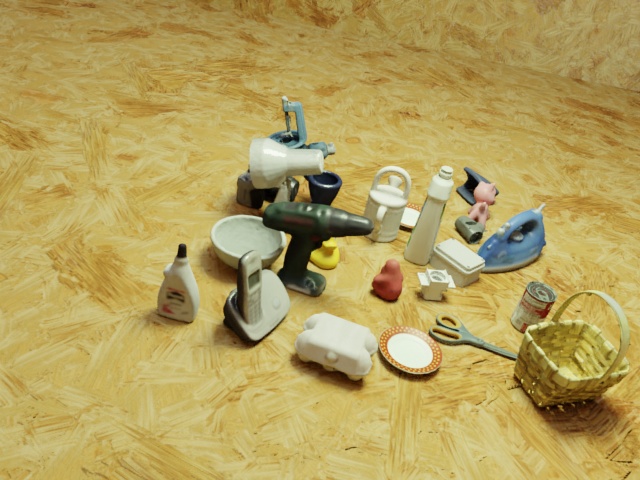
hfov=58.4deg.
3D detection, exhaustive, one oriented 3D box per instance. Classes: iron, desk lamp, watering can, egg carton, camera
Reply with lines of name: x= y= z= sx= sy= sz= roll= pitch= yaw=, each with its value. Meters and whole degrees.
iron: x=0.491 y=-0.010 z=1.468 sx=0.259 sy=0.141 sz=0.118 roll=-20 pitch=46 yaw=-38
desk lamp: x=-0.078 y=-0.135 z=1.395 sx=0.203 sy=0.213 sz=0.118 roll=13 pitch=34 yaw=0
watering can: x=0.169 y=-0.103 z=1.448 sx=0.101 sy=0.194 sz=0.172 roll=6 pitch=35 yaw=-10
egg carton: x=0.031 y=0.200 z=1.079 sx=0.150 sy=0.069 sz=0.107 roll=18 pitch=35 yaw=8
camera: x=-0.130 y=-0.150 z=1.498 sx=0.136 sy=0.101 sz=0.143 roll=20 pitch=35 yaw=10

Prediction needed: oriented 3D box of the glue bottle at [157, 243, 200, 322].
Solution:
glue bottle: x=-0.261 y=0.076 z=1.067 sx=0.078 sy=0.173 sz=0.037 roll=11 pitch=34 yaw=-2

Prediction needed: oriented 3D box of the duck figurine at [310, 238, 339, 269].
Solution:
duck figurine: x=0.012 y=0.005 z=1.338 sx=0.078 sy=0.086 sz=0.104 roll=-3 pitch=37 yaw=-21

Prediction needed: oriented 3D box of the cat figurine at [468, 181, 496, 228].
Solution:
cat figurine: x=0.462 y=-0.110 z=1.623 sx=0.067 sy=0.118 sz=0.128 roll=20 pitch=35 yaw=10

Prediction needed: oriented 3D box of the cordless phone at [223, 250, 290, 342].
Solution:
cordless phone: x=-0.113 y=0.087 z=1.090 sx=0.094 sy=0.185 sz=0.148 roll=25 pitch=36 yaw=17

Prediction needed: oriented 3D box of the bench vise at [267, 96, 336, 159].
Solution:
bench vise: x=-0.059 y=-0.299 z=1.630 sx=0.208 sy=0.220 sz=0.121 roll=-4 pitch=38 yaw=-23

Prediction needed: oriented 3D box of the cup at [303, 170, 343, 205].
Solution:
cup: x=-0.004 y=-0.131 z=1.519 sx=0.117 sy=0.095 sz=0.092 roll=29 pitch=38 yaw=23

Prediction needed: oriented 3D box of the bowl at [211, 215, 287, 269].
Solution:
bowl: x=-0.161 y=0.019 z=1.270 sx=0.167 sy=0.075 sz=0.167 roll=9 pitch=34 yaw=-6

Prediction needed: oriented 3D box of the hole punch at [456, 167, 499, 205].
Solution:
hole punch: x=0.483 y=-0.168 z=1.737 sx=0.101 sy=0.091 sz=0.108 roll=-5 pitch=38 yaw=-25

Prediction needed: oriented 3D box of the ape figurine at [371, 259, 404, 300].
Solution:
ape figurine: x=0.156 y=0.081 z=1.271 sx=0.078 sy=0.092 sz=0.076 roll=0 pitch=36 yaw=-18

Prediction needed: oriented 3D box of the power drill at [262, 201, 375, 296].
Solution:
power drill: x=-0.015 y=0.012 z=1.210 sx=0.229 sy=0.208 sz=0.076 roll=17 pitch=35 yaw=6
